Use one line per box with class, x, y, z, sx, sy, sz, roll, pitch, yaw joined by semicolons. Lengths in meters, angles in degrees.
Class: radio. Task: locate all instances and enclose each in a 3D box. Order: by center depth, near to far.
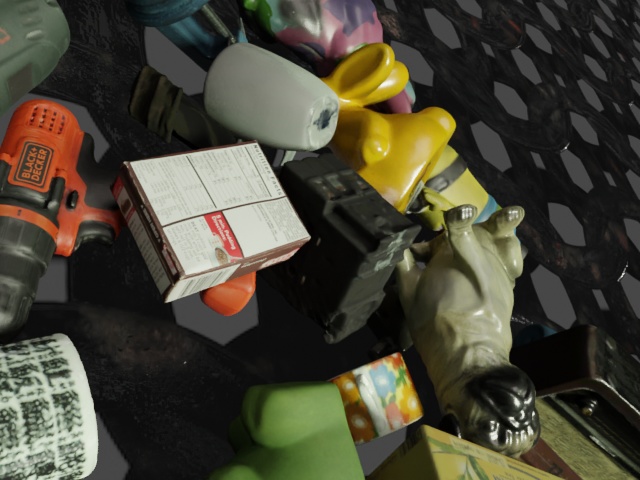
radio;0.290;0.191;0.542;0.229;0.131;0.073;39;44;-12

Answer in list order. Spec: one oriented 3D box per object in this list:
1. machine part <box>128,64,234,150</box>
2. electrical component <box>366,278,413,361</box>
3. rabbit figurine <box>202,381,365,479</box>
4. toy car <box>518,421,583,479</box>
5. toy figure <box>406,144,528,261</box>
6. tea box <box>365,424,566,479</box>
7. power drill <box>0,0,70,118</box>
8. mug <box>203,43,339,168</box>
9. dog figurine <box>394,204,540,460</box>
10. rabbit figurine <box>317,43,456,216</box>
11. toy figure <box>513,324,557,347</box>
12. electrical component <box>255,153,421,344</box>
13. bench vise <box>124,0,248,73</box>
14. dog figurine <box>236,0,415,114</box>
machine part;-0.110;-0.095;0.430;0.084;0.039;0.139;43;3;1
electrical component;0.067;0.076;0.519;0.094;0.021;0.063;-32;85;-44
rabbit figurine;-0.063;0.177;0.312;0.170;0.121;0.159;-8;72;-21
toy car;0.201;0.214;0.489;0.202;0.089;0.053;46;67;-7
toy figure;0.161;-0.034;0.619;0.180;0.082;0.089;38;65;-9
tea box;0.113;0.202;0.365;0.169;0.098;0.068;25;26;-21
power drill;-0.296;-0.133;0.324;0.207;0.086;0.232;44;59;1
mug;-0.041;-0.109;0.480;0.107;0.109;0.081;26;30;28
dog figurine;0.138;0.078;0.464;0.172;0.121;0.190;-4;73;-42
rabbit figurine;0.032;-0.109;0.526;0.173;0.162;0.122;30;14;17
toy figure;0.287;0.156;0.615;0.154;0.064;0.058;41;7;-16
electrical component;-0.001;-0.001;0.439;0.058;0.114;0.134;-19;51;-45
bench vise;-0.143;-0.218;0.463;0.240;0.224;0.129;39;42;-56
dog figurine;0.018;-0.209;0.608;0.191;0.108;0.219;-11;73;-43
